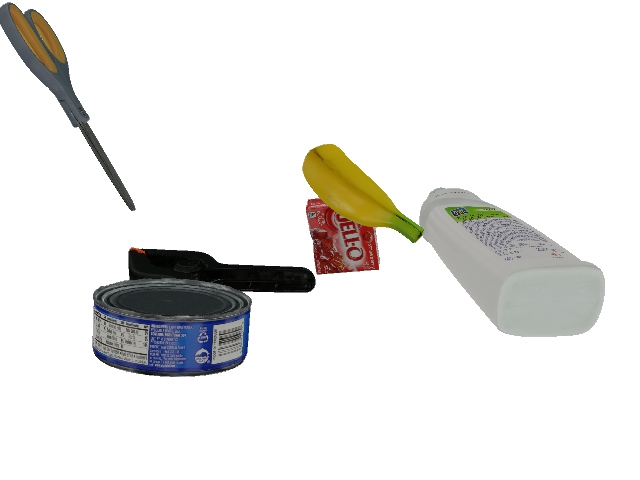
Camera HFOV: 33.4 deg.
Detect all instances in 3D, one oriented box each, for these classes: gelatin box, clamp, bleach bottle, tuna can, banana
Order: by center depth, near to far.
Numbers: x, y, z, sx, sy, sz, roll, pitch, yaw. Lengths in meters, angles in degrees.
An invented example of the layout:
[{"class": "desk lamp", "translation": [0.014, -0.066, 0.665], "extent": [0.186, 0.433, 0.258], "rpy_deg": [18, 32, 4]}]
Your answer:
[{"class": "tuna can", "translation": [-0.081, 0.046, 0.582], "extent": [0.086, 0.034, 0.086], "rpy_deg": [4, 10, -1]}, {"class": "banana", "translation": [0.017, -0.043, 0.815], "extent": [0.069, 0.037, 0.198], "rpy_deg": [42, 5, -22]}, {"class": "bleach bottle", "translation": [0.163, 0.005, 1.005], "extent": [0.102, 0.068, 0.251], "rpy_deg": [-1, 23, -15]}, {"class": "clamp", "translation": [-0.133, 0.042, 1.071], "extent": [0.210, 0.036, 0.164], "rpy_deg": [12, 21, 37]}, {"class": "gelatin box", "translation": [0.026, -0.007, 1.209], "extent": [0.073, 0.089, 0.030], "rpy_deg": [-5, 29, 8]}]

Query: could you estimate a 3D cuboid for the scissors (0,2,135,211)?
[{"class": "scissors", "translation": [-0.216, -0.124, 0.940], "extent": [0.016, 0.201, 0.096], "rpy_deg": [-27, 26, 10]}]
